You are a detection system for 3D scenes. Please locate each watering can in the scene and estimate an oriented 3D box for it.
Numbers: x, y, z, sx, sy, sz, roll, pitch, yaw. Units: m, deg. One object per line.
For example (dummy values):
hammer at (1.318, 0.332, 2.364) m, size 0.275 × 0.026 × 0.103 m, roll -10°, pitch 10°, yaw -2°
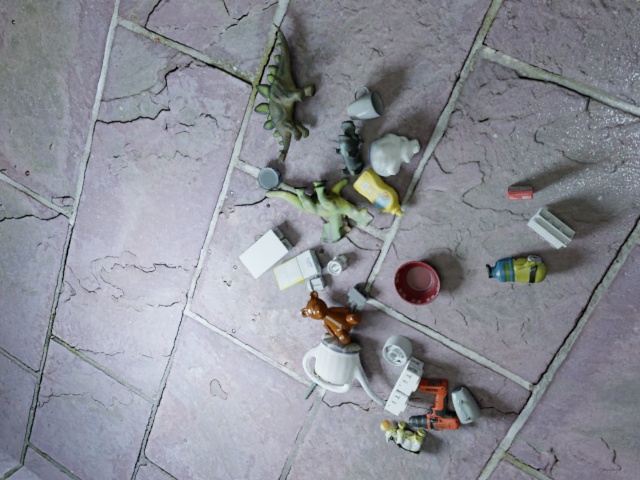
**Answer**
watering can at (0.101, 0.477, 1.927) m, size 0.349 × 0.105 × 0.221 m, roll 16°, pitch 107°, yaw 17°

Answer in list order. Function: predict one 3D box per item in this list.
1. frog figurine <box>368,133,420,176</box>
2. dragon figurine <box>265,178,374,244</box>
frog figurine at (0.244, -0.281, 1.688) m, size 0.159 × 0.122 × 0.138 m, roll -2°, pitch 84°, yaw 33°
dragon figurine at (0.006, -0.093, 1.840) m, size 0.409 × 0.124 × 0.240 m, roll -5°, pitch 110°, yaw 31°
